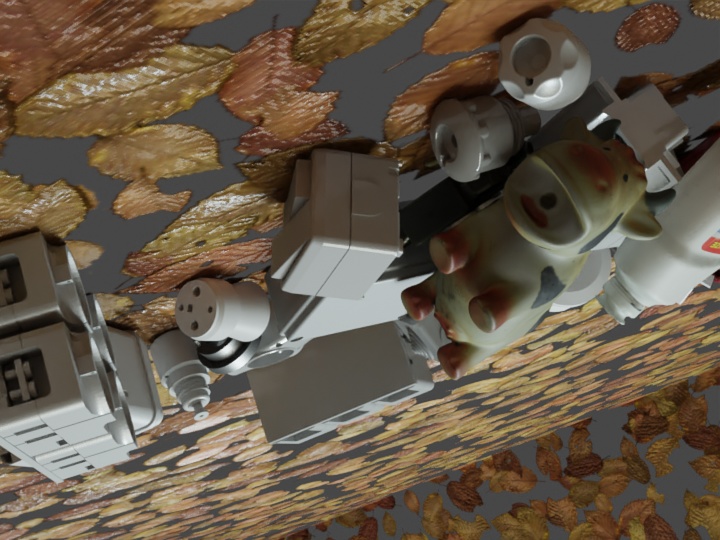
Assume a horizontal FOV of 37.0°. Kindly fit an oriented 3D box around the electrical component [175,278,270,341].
[{"bbox_3d":[-0.098,0.029,0.768,0.045,0.045,0.055,-29,160,30],"label":"electrical component"}]

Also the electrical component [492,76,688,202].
[{"bbox_3d":[0.149,-0.066,0.701,0.063,0.078,0.121,-34,175,-37],"label":"electrical component"}]

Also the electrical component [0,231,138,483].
[{"bbox_3d":[-0.187,0.059,0.662,0.060,0.105,0.186,-16,163,-9],"label":"electrical component"}]

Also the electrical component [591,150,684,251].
[{"bbox_3d":[0.185,-0.056,0.780,0.061,0.061,0.096,-8,161,-32],"label":"electrical component"}]

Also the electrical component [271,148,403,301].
[{"bbox_3d":[-0.018,-0.023,0.645,0.061,0.061,0.096,7,156,-15],"label":"electrical component"}]

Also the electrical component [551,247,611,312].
[{"bbox_3d":[0.162,-0.005,0.888,0.080,0.080,0.051,-15,168,-14],"label":"electrical component"}]

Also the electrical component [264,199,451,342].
[{"bbox_3d":[0.000,0.000,0.765,0.109,0.056,0.108,-11,162,-25],"label":"electrical component"}]

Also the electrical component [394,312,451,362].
[{"bbox_3d":[0.077,0.028,0.853,0.100,0.048,0.100,-40,-169,-8],"label":"electrical component"}]

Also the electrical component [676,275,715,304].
[{"bbox_3d":[0.234,-0.013,0.793,0.048,0.066,0.055,-55,171,-40],"label":"electrical component"}]

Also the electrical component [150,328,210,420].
[{"bbox_3d":[-0.138,0.082,0.851,0.040,0.078,0.040,-20,150,-12],"label":"electrical component"}]

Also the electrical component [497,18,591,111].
[{"bbox_3d":[0.100,-0.105,0.564,0.043,0.043,0.062,-27,163,25],"label":"electrical component"}]

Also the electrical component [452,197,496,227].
[{"bbox_3d":[0.102,-0.032,0.798,0.081,0.043,0.043,-18,163,-1],"label":"electrical component"}]

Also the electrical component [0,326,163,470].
[{"bbox_3d":[-0.212,0.096,0.801,0.113,0.078,0.057,-23,160,14],"label":"electrical component"}]

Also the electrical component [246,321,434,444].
[{"bbox_3d":[-0.019,0.090,0.974,0.150,0.089,0.062,-24,163,18],"label":"electrical component"}]

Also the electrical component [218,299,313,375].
[{"bbox_3d":[-0.070,0.053,0.877,0.077,0.044,0.079,-26,163,23],"label":"electrical component"}]

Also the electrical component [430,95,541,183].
[{"bbox_3d":[0.075,-0.079,0.617,0.062,0.048,0.048,-18,165,-26],"label":"electrical component"}]
